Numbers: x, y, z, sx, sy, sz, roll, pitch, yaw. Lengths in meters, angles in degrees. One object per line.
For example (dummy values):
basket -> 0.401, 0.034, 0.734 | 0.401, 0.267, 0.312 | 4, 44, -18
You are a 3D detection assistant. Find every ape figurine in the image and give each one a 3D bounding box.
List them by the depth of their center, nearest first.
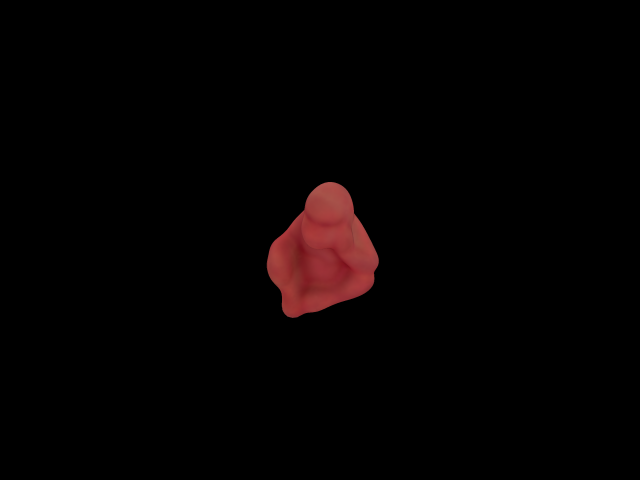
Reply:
ape figurine -> 0.004, 0.001, 0.400 | 0.077, 0.092, 0.076 | 14, 42, 17
